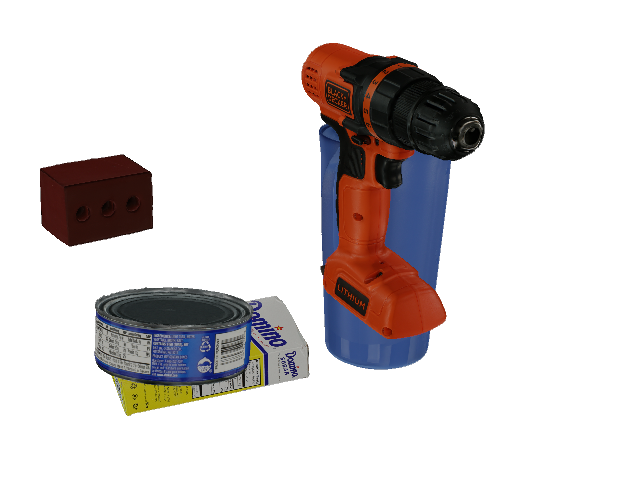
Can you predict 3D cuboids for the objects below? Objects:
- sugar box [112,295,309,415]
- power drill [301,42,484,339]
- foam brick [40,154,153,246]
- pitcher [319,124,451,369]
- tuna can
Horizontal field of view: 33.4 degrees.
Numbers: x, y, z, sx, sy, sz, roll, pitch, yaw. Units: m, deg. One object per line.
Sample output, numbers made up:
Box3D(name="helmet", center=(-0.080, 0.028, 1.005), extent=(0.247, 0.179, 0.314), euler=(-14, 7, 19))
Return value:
Box3D(name="sugar box", center=(-0.107, 0.105, 1.001), extent=(0.176, 0.048, 0.093), euler=(-13, 33, -16))
Box3D(name="power drill", center=(0.049, -0.032, 0.727), extent=(0.057, 0.188, 0.185), euler=(-13, 26, -24))
Box3D(name="foam brick", center=(-0.184, -0.034, 0.876), extent=(0.078, 0.053, 0.051), euler=(-14, 30, -32))
Box3D(name="pitcher", center=(0.056, 0.004, 1.068), extent=(0.149, 0.243, 0.145), euler=(-3, 19, -15))
Box3D(name="tuna can", center=(-0.080, 0.051, 0.583), extent=(0.086, 0.034, 0.086), euler=(4, 10, -1))
